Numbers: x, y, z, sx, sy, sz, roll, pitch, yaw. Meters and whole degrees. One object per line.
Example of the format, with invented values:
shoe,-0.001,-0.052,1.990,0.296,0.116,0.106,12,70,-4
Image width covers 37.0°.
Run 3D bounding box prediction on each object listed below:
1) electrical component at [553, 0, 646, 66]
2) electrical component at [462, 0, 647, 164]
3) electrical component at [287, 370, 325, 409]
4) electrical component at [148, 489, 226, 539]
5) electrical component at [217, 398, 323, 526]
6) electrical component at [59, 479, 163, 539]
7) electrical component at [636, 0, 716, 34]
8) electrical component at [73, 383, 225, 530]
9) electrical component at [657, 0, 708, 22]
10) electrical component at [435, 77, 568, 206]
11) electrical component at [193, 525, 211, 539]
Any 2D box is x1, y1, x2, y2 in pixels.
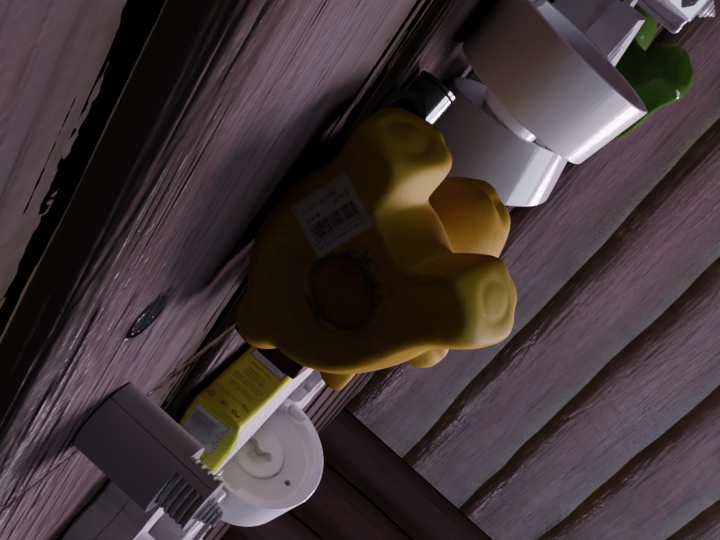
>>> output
electrical component,0.170,-0.178,0.836,0.078,0.063,0.121,-48,174,-3
electrical component,0.107,-0.109,0.626,0.060,0.108,0.108,-45,176,22
electrical component,-0.059,0.092,0.952,0.089,0.050,0.055,-42,171,-45
electrical component,-0.152,0.185,0.826,0.054,0.059,0.095,-43,172,-47
electrical component,-0.091,0.156,0.877,0.060,0.108,0.108,-46,178,42
electrical component,-0.161,0.192,0.738,0.138,0.074,0.052,-49,174,4
electrical component,0.272,-0.253,0.936,0.061,0.096,0.061,-51,175,28
electrical component,-0.102,0.101,0.551,0.043,0.081,0.043,-48,174,-7
electrical component,0.221,-0.239,0.811,0.047,0.083,0.075,-50,-148,17
electrical component,0.084,-0.079,0.697,0.064,0.099,0.099,-58,171,22
electrical component,-0.139,0.188,0.970,0.061,0.061,0.096,-53,180,35
